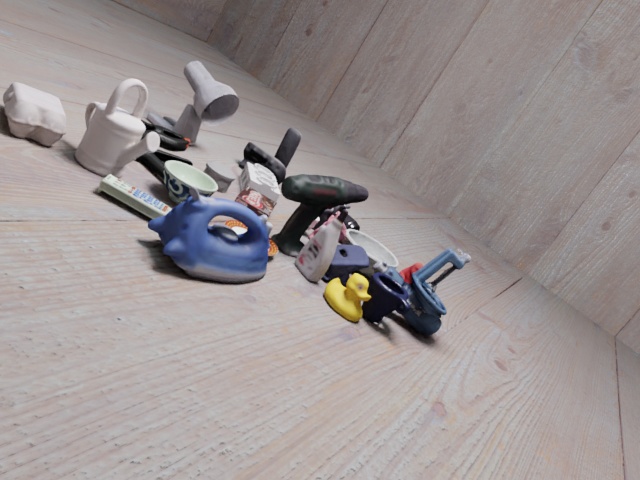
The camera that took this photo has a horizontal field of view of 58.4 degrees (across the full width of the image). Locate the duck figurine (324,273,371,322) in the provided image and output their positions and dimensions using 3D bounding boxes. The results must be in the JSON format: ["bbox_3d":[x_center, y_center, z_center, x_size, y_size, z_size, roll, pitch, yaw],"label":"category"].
[{"bbox_3d":[0.065,0.109,1.210,0.078,0.086,0.104,10,28,-51],"label":"duck figurine"}]

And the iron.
[{"bbox_3d":[-0.166,-0.010,1.035,0.259,0.141,0.118,15,25,-46],"label":"iron"}]

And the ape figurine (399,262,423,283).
[{"bbox_3d":[0.246,0.100,1.546,0.078,0.092,0.076,30,17,-9],"label":"ape figurine"}]

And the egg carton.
[{"bbox_3d":[-0.556,-0.247,1.113,0.108,0.069,0.150,17,23,-42],"label":"egg carton"}]

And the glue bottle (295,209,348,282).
[{"bbox_3d":[0.012,0.004,1.254,0.037,0.173,0.078,13,26,-48],"label":"glue bottle"}]

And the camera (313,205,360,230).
[{"bbox_3d":[0.044,-0.064,1.622,0.136,0.100,0.144,40,19,23],"label":"camera"}]

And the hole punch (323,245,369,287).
[{"bbox_3d":[0.052,0.050,1.340,0.101,0.091,0.108,26,18,-22],"label":"hole punch"}]

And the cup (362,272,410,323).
[{"bbox_3d":[0.139,0.140,1.241,0.092,0.095,0.117,15,24,-44],"label":"cup"}]

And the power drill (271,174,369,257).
[{"bbox_3d":[-0.014,-0.061,1.329,0.231,0.208,0.075,15,24,-44],"label":"power drill"}]

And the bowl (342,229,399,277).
[{"bbox_3d":[0.118,0.046,1.496,0.168,0.074,0.167,30,17,-10],"label":"bowl"}]

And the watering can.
[{"bbox_3d":[-0.391,-0.224,1.132,0.173,0.194,0.101,31,17,-6],"label":"watering can"}]

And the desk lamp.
[{"bbox_3d":[-0.344,-0.368,1.576,0.202,0.213,0.118,40,18,22],"label":"desk lamp"}]

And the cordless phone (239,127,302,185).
[{"bbox_3d":[-0.142,-0.269,1.709,0.147,0.185,0.094,35,17,9],"label":"cordless phone"}]

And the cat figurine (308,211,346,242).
[{"bbox_3d":[0.027,-0.022,1.448,0.067,0.117,0.127,28,18,-14],"label":"cat figurine"}]

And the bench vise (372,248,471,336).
[{"bbox_3d":[0.232,0.097,1.310,0.208,0.219,0.121,25,19,-24],"label":"bench vise"}]
